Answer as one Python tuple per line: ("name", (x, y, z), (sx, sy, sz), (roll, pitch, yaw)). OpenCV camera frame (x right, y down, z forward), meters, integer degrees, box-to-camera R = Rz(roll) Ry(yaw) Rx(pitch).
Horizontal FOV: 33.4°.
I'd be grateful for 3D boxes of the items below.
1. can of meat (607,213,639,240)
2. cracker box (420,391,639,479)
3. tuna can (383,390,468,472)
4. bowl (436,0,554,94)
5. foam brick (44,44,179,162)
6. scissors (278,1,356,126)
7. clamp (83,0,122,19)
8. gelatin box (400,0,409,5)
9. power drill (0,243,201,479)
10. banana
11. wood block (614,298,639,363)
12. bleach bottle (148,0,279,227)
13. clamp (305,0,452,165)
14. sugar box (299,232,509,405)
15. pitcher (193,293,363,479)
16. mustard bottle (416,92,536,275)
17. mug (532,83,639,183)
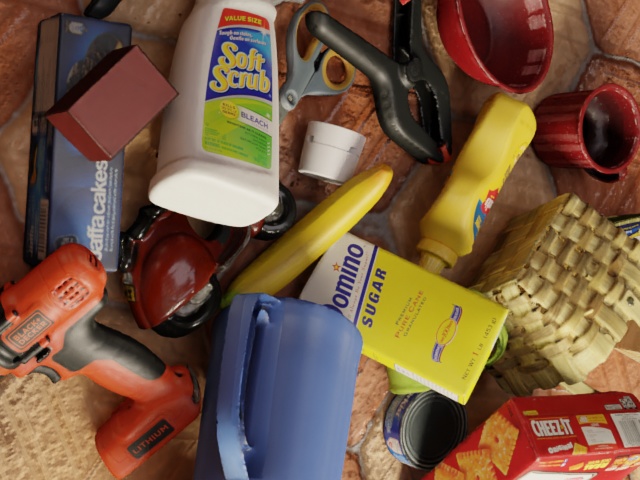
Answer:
("can of meat", (0.333, 0.017, 1.190), (0.101, 0.058, 0.084), (-10, 97, -32))
("cracker box", (0.197, 0.228, 1.036), (0.163, 0.214, 0.072), (2, 52, -32))
("tuna can", (0.106, 0.187, 1.073), (0.085, 0.034, 0.086), (-2, 95, -32))
("bowl", (0.165, -0.218, 1.056), (0.161, 0.055, 0.162), (10, 75, -43))
("foam brick", (-0.157, -0.103, 0.807), (0.078, 0.053, 0.051), (-48, 115, -19))
("scissors", (-0.015, -0.122, 0.960), (0.096, 0.016, 0.201), (34, 61, -38))
("clamp", (-0.143, -0.251, 0.885), (0.171, 0.039, 0.120), (-16, 104, -31))
("gelatin box", (0.082, -0.274, 0.995), (0.073, 0.030, 0.089), (48, 55, -15))
("power drill", (-0.200, 0.112, 0.841), (0.184, 0.057, 0.187), (-38, 125, 9))
("banana", (-0.013, 0.004, 0.959), (0.197, 0.070, 0.037), (-42, 98, -8))
("wood block", (0.432, 0.051, 1.235), (0.090, 0.090, 0.206), (28, 79, -30))
("bleach bottle", (-0.083, -0.141, 0.877), (0.102, 0.068, 0.251), (17, 60, -34))
("clamp", (0.069, -0.160, 1.019), (0.164, 0.036, 0.210), (-34, 113, -37))
("sugar box", (0.073, 0.068, 0.975), (0.176, 0.048, 0.093), (25, 76, 13))
("pitcher", (-0.044, 0.170, 0.860), (0.149, 0.145, 0.242), (23, 52, -21))
("mustard bottle", (0.147, -0.046, 1.052), (0.058, 0.096, 0.191), (27, 78, 12))
("mug", (0.286, -0.108, 1.137), (0.093, 0.082, 0.117), (-48, 115, -20))
